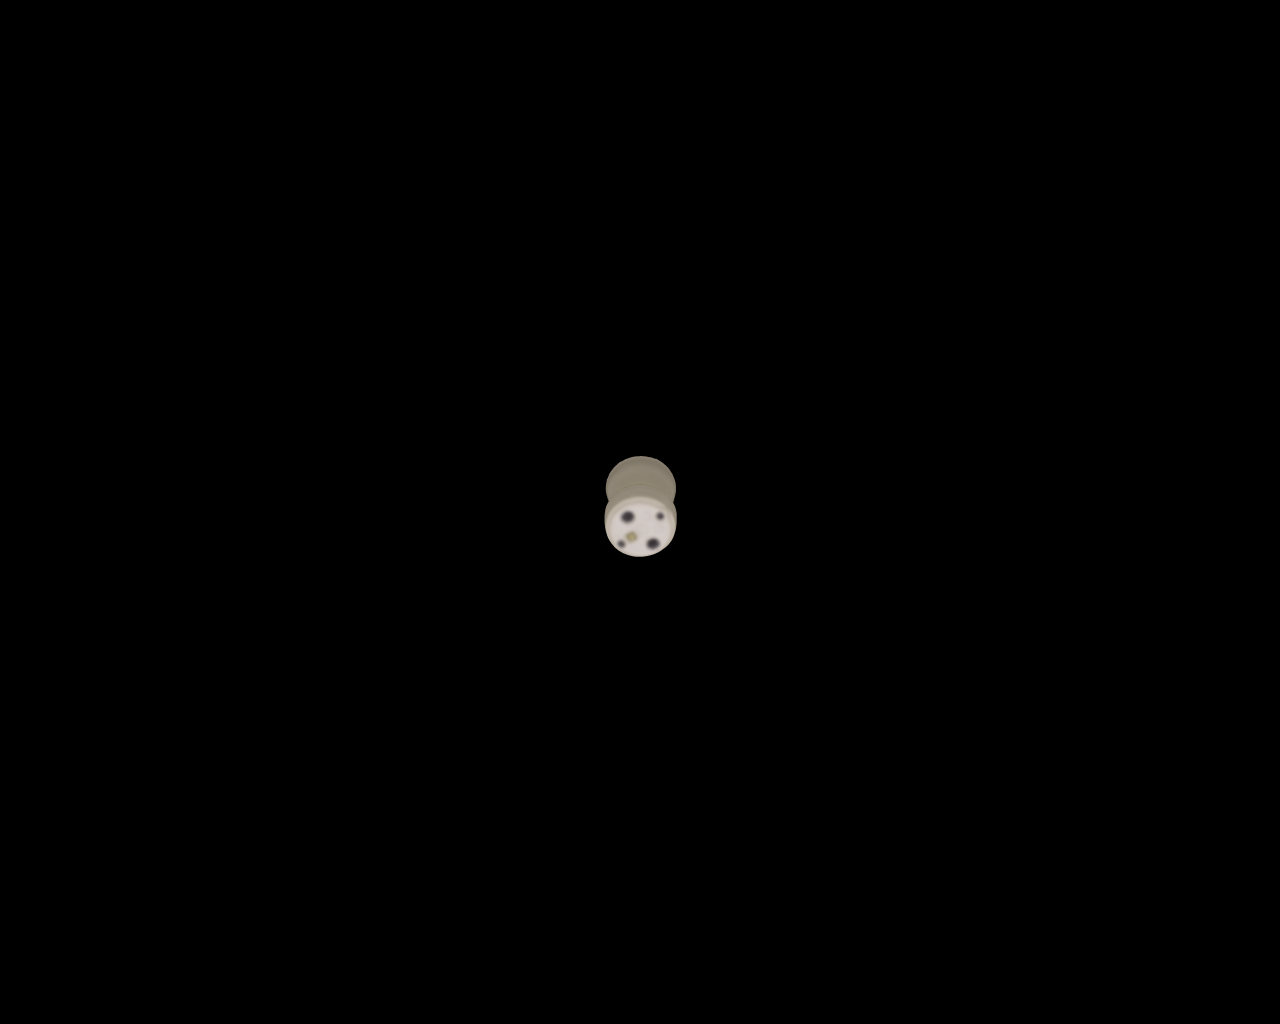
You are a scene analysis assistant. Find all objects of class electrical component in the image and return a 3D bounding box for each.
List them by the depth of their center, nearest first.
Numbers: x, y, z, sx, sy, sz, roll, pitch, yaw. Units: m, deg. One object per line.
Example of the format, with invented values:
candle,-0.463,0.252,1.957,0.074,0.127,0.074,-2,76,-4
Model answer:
electrical component,0.001,-0.003,0.650,0.045,0.044,0.055,0,30,0
